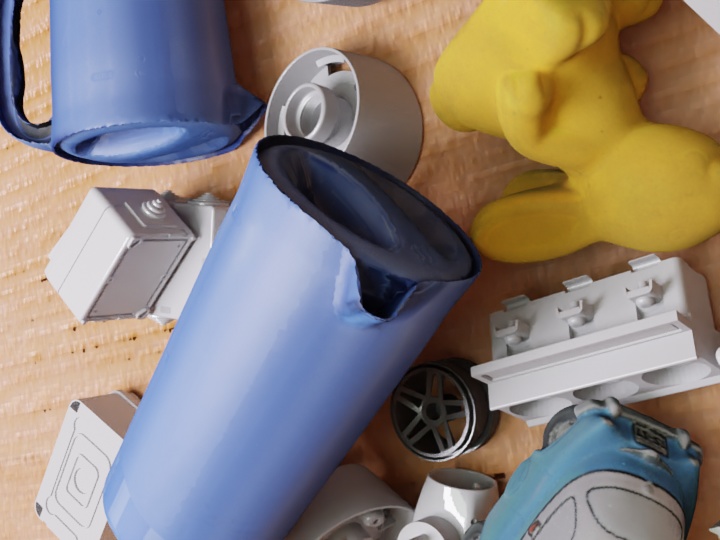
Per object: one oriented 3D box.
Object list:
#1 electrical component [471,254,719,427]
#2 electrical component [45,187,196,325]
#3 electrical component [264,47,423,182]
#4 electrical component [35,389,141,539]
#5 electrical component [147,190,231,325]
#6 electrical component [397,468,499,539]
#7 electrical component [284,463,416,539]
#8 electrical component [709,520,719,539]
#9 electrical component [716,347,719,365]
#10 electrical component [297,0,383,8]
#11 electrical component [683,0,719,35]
[{"bbox_3d":[0.133,0.040,0.598,0.121,0.079,0.063,-20,59,34],"label":"electrical component"},{"bbox_3d":[-0.166,-0.018,0.745,0.061,0.062,0.096,47,116,24],"label":"electrical component"},{"bbox_3d":[-0.014,-0.096,0.711,0.099,0.064,0.099,-10,75,43],"label":"electrical component"},{"bbox_3d":[-0.195,0.159,0.837,0.078,0.057,0.113,33,110,29],"label":"electrical component"},{"bbox_3d":[-0.124,-0.007,0.786,0.100,0.048,0.099,6,95,35],"label":"electrical component"},{"bbox_3d":[0.049,0.167,0.654,0.043,0.079,0.077,11,98,35],"label":"electrical component"},{"bbox_3d":[-0.011,0.175,0.689,0.064,0.099,0.099,43,115,32],"label":"electrical component"},{"bbox_3d":[0.223,0.146,0.556,0.064,0.042,0.081,-21,81,30],"label":"electrical component"},{"bbox_3d":[0.237,0.049,0.534,0.096,0.061,0.061,-27,77,25],"label":"electrical component"},{"bbox_3d":[-0.007,-0.221,0.689,0.108,0.060,0.108,2,93,35],"label":"electrical component"},{"bbox_3d":[0.194,-0.174,0.516,0.105,0.060,0.186,-51,40,25],"label":"electrical component"}]
